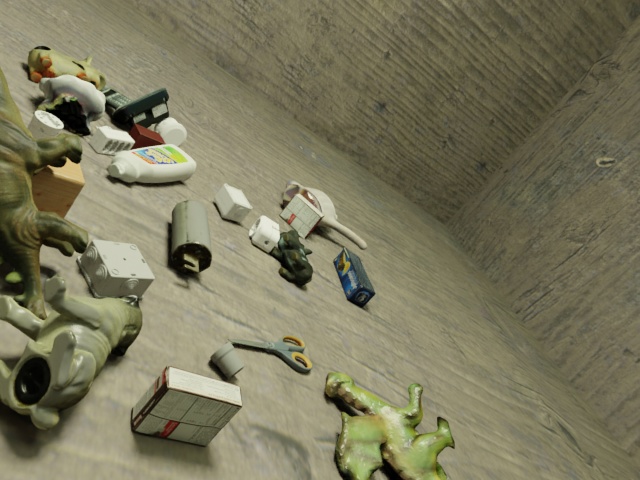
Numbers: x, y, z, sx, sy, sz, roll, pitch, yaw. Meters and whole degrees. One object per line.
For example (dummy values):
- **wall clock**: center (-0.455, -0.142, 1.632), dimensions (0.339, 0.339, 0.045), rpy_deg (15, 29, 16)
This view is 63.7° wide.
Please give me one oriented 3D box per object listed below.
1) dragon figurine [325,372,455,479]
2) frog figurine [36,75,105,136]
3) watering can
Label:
- **dragon figurine**: center (0.129, 0.384, 0.900), dimensions (0.242, 0.120, 0.418), rpy_deg (5, 34, -33)
- **frog figurine**: center (-0.557, -0.330, 1.165), dimensions (0.137, 0.120, 0.163), rpy_deg (9, 42, -24)
- **watering can**: center (0.005, -0.086, 1.704), dimensions (0.350, 0.103, 0.225), rpy_deg (42, 16, 16)
